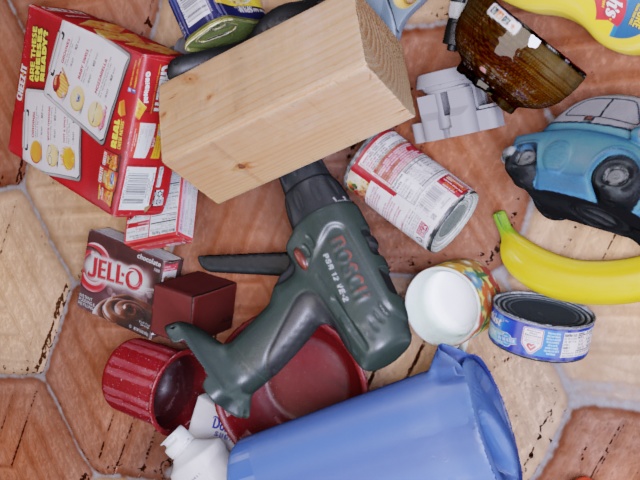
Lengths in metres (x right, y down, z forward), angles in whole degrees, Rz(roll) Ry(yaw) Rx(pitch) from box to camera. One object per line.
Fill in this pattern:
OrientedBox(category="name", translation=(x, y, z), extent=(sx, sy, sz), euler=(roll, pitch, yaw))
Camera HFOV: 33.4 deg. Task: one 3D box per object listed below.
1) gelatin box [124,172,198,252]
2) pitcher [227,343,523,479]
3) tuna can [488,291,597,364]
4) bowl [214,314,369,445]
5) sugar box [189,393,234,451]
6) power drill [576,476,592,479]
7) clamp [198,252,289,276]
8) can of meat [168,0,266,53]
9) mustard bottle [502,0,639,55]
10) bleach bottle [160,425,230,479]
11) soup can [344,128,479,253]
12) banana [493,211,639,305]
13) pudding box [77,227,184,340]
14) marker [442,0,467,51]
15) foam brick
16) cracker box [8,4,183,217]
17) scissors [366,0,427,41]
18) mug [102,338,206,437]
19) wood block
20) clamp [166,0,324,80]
OrientedBox(category="gelatin box", translation=(-0.162, -0.036, 1.100), extent=(0.073, 0.030, 0.089), euler=(-10, 68, 32))
OrientedBox(category="pitcher", translation=(0.050, 0.205, 0.929), extent=(0.243, 0.145, 0.149), euler=(-20, 54, 19))
OrientedBox(category="tuna can", translation=(0.185, 0.072, 0.892), extent=(0.086, 0.086, 0.034), euler=(16, 108, 28))
OrientedBox(category="bowl", translation=(-0.021, 0.143, 1.038), extent=(0.162, 0.055, 0.162), euler=(3, 98, 20))
OrientedBox(category="sugar box", translation=(-0.105, 0.254, 1.122), extent=(0.093, 0.048, 0.176), euler=(27, 108, 23))
OrientedBox(category="power drill", translation=(0.207, 0.301, 0.935), extent=(0.184, 0.057, 0.188), euler=(35, 117, 18))
OrientedBox(category="clamp", translation=(-0.007, 0.001, 1.025), extent=(0.210, 0.036, 0.165), euler=(31, 106, 21))
OrientedBox(category="can of meat", translation=(-0.099, -0.225, 1.006), extent=(0.058, 0.101, 0.084), euler=(-29, 80, 30))
OrientedBox(category="mustard bottle", translation=(0.237, -0.198, 0.831), extent=(0.192, 0.058, 0.096), euler=(31, 108, 23))
OrientedBox(category="bleach bottle", translation=(-0.054, 0.275, 1.048), extent=(0.251, 0.068, 0.103), euler=(45, 112, 3))
OrientedBox(category="soup can", translation=(0.081, -0.045, 0.946), extent=(0.102, 0.068, 0.069), euler=(39, 116, 20))
OrientedBox(category="banana", translation=(0.230, 0.021, 0.884), extent=(0.198, 0.037, 0.069), euler=(9, 103, 30))
OrientedBox(category="pudding box", translation=(-0.206, 0.045, 1.152), extent=(0.114, 0.039, 0.090), euler=(20, 107, 27))
OrientedBox(category="marker", translation=(0.124, -0.223, 0.919), extent=(0.020, 0.020, 0.121), euler=(16, 107, 28))
OrientedBox(category="foam brick", translation=(-0.129, 0.068, 1.087), extent=(0.051, 0.078, 0.053), euler=(15, 106, 27))
OrientedBox(category="cracker box", translation=(-0.228, -0.136, 1.092), extent=(0.214, 0.071, 0.164), euler=(28, 112, 40))
OrientedBox(category="scissors", translation=(0.048, -0.190, 0.972), extent=(0.096, 0.016, 0.202), euler=(33, 113, 24))
OrientedBox(category="mug", translation=(-0.171, 0.159, 1.130), extent=(0.082, 0.093, 0.117), euler=(13, 141, 34))
OrientedBox(category="wood block", translation=(-0.032, -0.122, 0.937), extent=(0.206, 0.090, 0.090), euler=(-22, 55, 23))
OrientedBox(category="clamp", translation=(-0.045, -0.166, 1.000), extent=(0.172, 0.120, 0.039), euler=(-24, 63, 14))
